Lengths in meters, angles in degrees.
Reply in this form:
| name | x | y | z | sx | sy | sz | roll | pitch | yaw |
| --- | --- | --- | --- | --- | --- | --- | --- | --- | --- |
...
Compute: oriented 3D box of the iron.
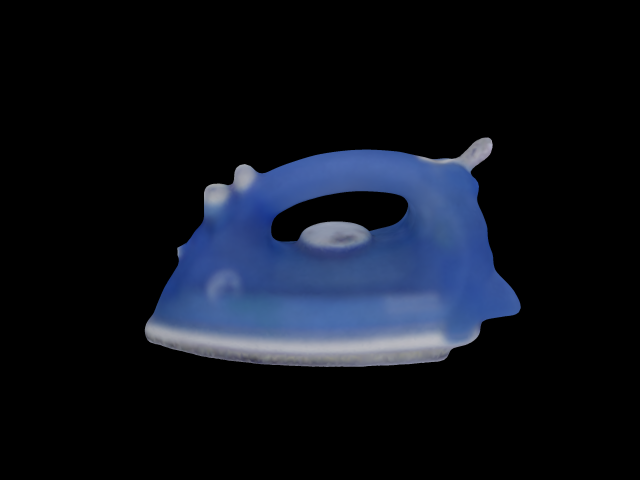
| name | x | y | z | sx | sy | sz | roll | pitch | yaw |
| --- | --- | --- | --- | --- | --- | --- | --- | --- | --- |
| iron | 0.004 | 0.001 | 0.400 | 0.258 | 0.141 | 0.118 | -2 | 19 | -7 |
